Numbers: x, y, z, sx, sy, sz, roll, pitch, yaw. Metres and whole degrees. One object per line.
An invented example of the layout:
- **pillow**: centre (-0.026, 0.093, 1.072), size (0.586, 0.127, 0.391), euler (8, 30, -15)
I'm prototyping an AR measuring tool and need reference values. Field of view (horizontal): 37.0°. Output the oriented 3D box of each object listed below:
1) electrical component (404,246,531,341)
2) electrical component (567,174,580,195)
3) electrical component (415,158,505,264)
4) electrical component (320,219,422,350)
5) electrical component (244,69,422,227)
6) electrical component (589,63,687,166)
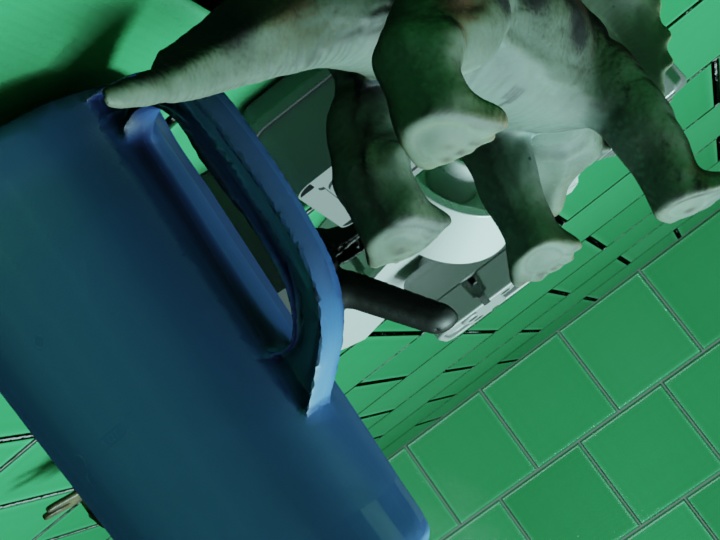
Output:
- **electrical component**: centre (0.085, 0.004, 0.834), size (0.095, 0.059, 0.054), euler (-38, 166, 8)
- **electrical component**: centre (0.167, -0.084, 1.018), size (0.056, 0.050, 0.089), euler (-31, 166, -17)
- **electrical component**: centre (0.065, -0.065, 0.729), size (0.108, 0.108, 0.060), euler (-27, 158, -32)
- **electrical component**: centre (0.000, 0.000, 0.878), size (0.105, 0.060, 0.186), euler (-21, 160, -46)
- **electrical component**: centre (-0.009, -0.076, 0.610), size (0.078, 0.057, 0.113), euler (-37, 166, 6)
- **electrical component**: centre (0.166, -0.133, 0.757), size (0.100, 0.099, 0.048), euler (-43, 178, 26)
